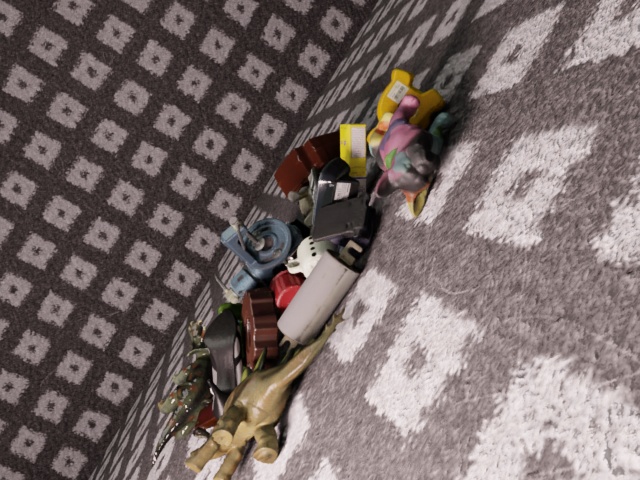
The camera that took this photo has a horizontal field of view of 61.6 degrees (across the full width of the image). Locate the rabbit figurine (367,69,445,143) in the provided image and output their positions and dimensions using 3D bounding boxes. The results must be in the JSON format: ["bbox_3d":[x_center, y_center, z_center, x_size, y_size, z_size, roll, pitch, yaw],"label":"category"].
[{"bbox_3d":[0.176,-0.254,1.114,0.173,0.122,0.162,-56,-9,-76],"label":"rabbit figurine"}]

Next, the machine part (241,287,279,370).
[{"bbox_3d":[-0.128,0.188,1.116,0.179,0.056,0.179,180,90,-74],"label":"machine part"}]

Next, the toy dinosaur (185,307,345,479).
[{"bbox_3d":[-0.108,0.281,0.929,0.471,0.105,0.199,-43,17,35],"label":"toy dinosaur"}]

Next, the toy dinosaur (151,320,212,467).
[{"bbox_3d":[-0.347,0.409,1.484,0.192,0.131,0.405,-49,23,35],"label":"toy dinosaur"}]

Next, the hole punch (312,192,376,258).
[{"bbox_3d":[0.058,-0.016,1.048,0.116,0.092,0.142,-17,31,25],"label":"hole punch"}]

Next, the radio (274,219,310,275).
[{"bbox_3d":[-0.091,0.031,1.351,0.131,0.073,0.229,-54,0,17],"label":"radio"}]

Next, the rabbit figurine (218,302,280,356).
[{"bbox_3d":[-0.179,0.212,1.274,0.170,0.159,0.121,-46,0,-14],"label":"rabbit figurine"}]

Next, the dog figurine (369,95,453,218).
[{"bbox_3d":[0.142,-0.132,0.928,0.191,0.108,0.219,-38,27,54],"label":"dog figurine"}]

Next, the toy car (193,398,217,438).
[{"bbox_3d":[-0.226,0.388,1.211,0.202,0.053,0.089,-41,32,42],"label":"toy car"}]

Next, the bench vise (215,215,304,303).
[{"bbox_3d":[-0.146,0.028,1.140,0.224,0.240,0.129,-36,58,1],"label":"bench vise"}]

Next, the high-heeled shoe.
[{"bbox_3d":[-0.188,0.270,1.148,0.086,0.145,0.249,-15,34,15],"label":"high-heeled shoe"}]

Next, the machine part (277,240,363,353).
[{"bbox_3d":[-0.003,0.104,0.981,0.243,0.079,0.079,-57,14,10],"label":"machine part"}]

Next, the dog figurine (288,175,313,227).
[{"bbox_3d":[0.013,-0.115,1.394,0.172,0.121,0.190,-22,3,10],"label":"dog figurine"}]

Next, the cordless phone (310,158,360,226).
[{"bbox_3d":[0.013,-0.126,1.161,0.184,0.089,0.146,-110,22,-49],"label":"cordless phone"}]

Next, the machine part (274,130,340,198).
[{"bbox_3d":[-0.006,-0.196,1.436,0.201,0.087,0.201,-23,-13,-37],"label":"machine part"}]

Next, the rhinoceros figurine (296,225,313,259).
[{"bbox_3d":[-0.003,-0.004,1.222,0.112,0.073,0.190,-43,21,45],"label":"rhinoceros figurine"}]
